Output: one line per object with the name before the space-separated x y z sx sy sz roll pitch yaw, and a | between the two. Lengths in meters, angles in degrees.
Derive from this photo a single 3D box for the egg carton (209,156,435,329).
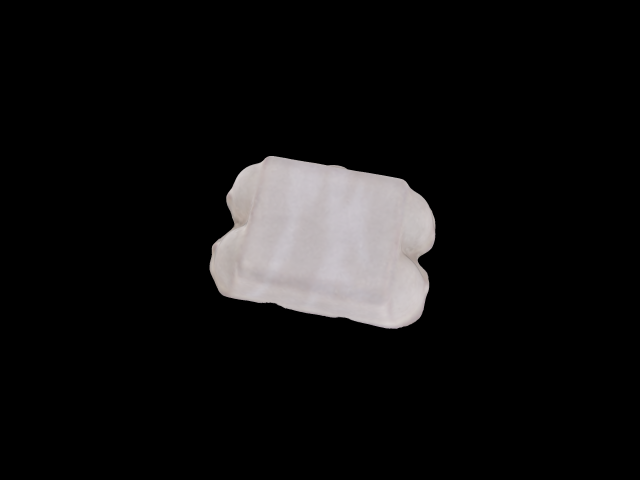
egg carton | 0.004 0.001 0.400 0.150 0.069 0.107 10 70 4
